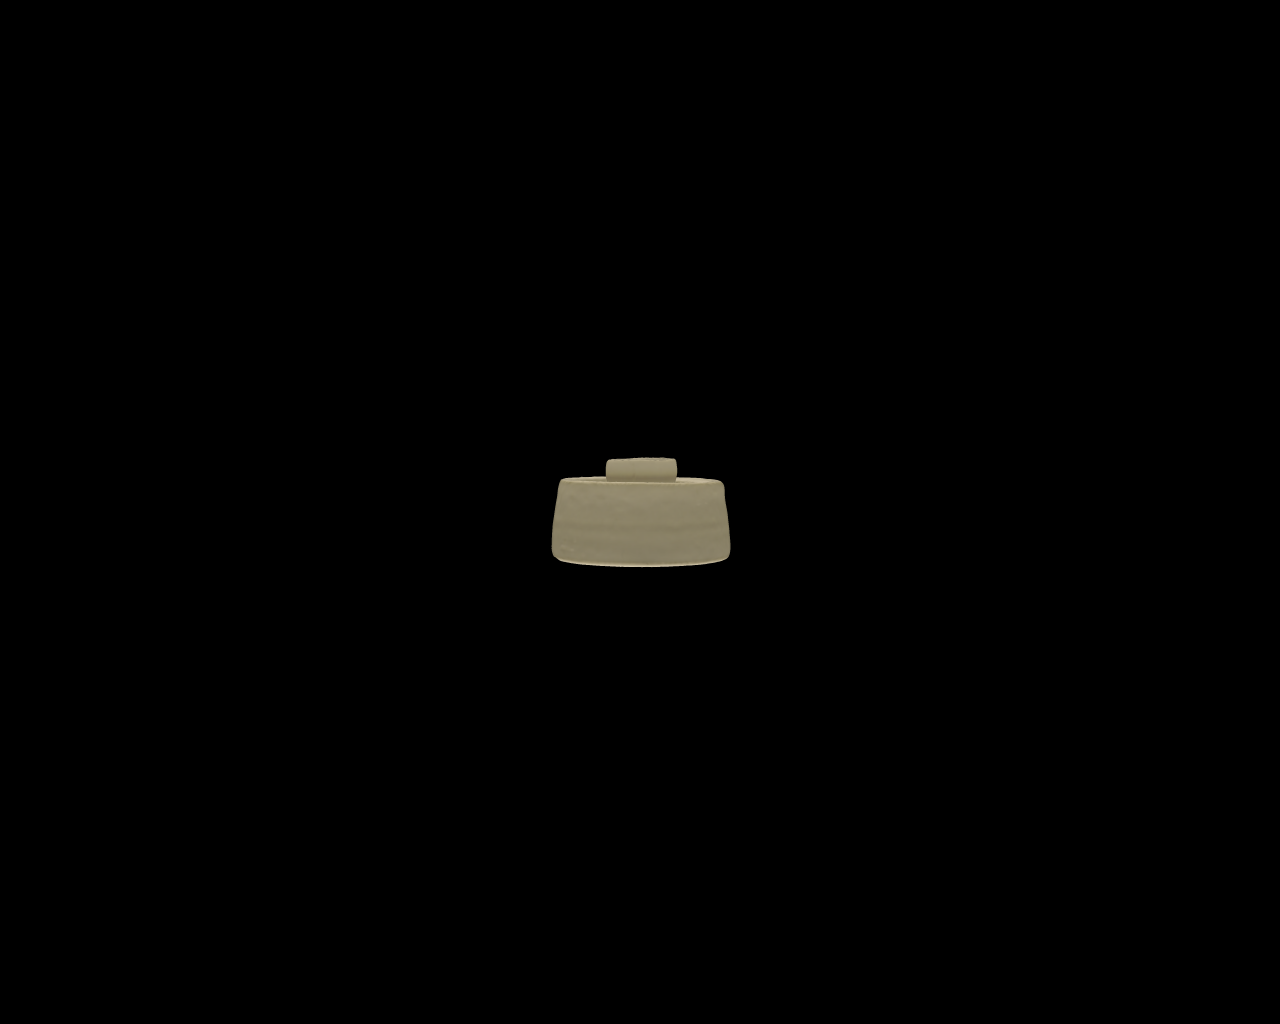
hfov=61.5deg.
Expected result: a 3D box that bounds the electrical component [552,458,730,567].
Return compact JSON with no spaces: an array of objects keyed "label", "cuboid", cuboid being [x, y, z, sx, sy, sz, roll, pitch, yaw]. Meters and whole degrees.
[{"label":"electrical component","cuboid":[0.001,-0.003,0.650,0.108,0.060,0.108,0,4,0]}]
